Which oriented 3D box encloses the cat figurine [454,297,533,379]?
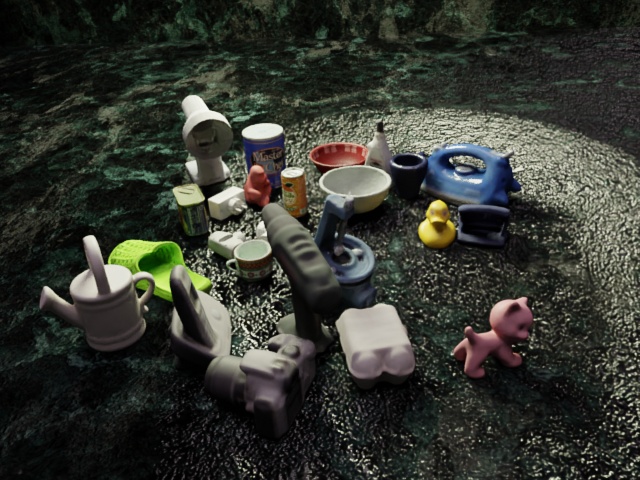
[{"bbox_3d":[0.274,0.138,0.880,0.128,0.118,0.067,-14,33,-16],"label":"cat figurine"}]

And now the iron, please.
[{"bbox_3d":[0.335,-0.167,1.343,0.257,0.141,0.119,19,38,32],"label":"iron"}]

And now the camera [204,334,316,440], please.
[{"bbox_3d":[-0.090,0.195,0.839,0.136,0.101,0.143,9,34,19],"label":"camera"}]

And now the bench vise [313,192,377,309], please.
[{"bbox_3d":[0.004,0.010,1.016,0.206,0.220,0.122,12,35,23],"label":"bench vise"}]

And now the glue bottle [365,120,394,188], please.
[{"bbox_3d":[0.145,-0.210,1.400,0.077,0.173,0.037,16,37,29],"label":"glue bottle"}]

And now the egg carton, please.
[{"bbox_3d":[0.087,0.164,0.902,0.107,0.069,0.150,-8,32,-7],"label":"egg carton"}]

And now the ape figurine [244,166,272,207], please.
[{"bbox_3d":[-0.150,-0.135,1.384,0.075,0.092,0.078,21,39,33],"label":"ape figurine"}]

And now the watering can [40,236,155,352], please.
[{"bbox_3d":[-0.367,0.086,0.952,0.100,0.194,0.173,24,41,36],"label":"watering can"}]

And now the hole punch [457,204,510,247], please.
[{"bbox_3d":[0.341,-0.049,1.200,0.108,0.091,0.101,7,33,16],"label":"hole punch"}]

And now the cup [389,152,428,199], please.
[{"bbox_3d":[0.219,-0.156,1.380,0.091,0.095,0.118,19,38,31],"label":"cup"}]

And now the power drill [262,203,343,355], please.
[{"bbox_3d":[-0.035,0.073,0.928,0.076,0.209,0.228,-17,34,-21],"label":"power drill"}]

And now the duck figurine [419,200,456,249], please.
[{"bbox_3d":[0.248,-0.043,1.205,0.077,0.086,0.104,4,33,11],"label":"duck figurine"}]

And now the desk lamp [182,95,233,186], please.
[{"bbox_3d":[-0.298,-0.250,1.468,0.118,0.214,0.202,-16,34,-19],"label":"desk lamp"}]

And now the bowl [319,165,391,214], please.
[{"bbox_3d":[0.083,-0.108,1.335,0.167,0.075,0.167,-2,32,2],"label":"bowl"}]

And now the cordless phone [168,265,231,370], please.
[{"bbox_3d":[-0.200,0.103,0.918,0.094,0.185,0.147,-8,32,-7],"label":"cordless phone"}]
